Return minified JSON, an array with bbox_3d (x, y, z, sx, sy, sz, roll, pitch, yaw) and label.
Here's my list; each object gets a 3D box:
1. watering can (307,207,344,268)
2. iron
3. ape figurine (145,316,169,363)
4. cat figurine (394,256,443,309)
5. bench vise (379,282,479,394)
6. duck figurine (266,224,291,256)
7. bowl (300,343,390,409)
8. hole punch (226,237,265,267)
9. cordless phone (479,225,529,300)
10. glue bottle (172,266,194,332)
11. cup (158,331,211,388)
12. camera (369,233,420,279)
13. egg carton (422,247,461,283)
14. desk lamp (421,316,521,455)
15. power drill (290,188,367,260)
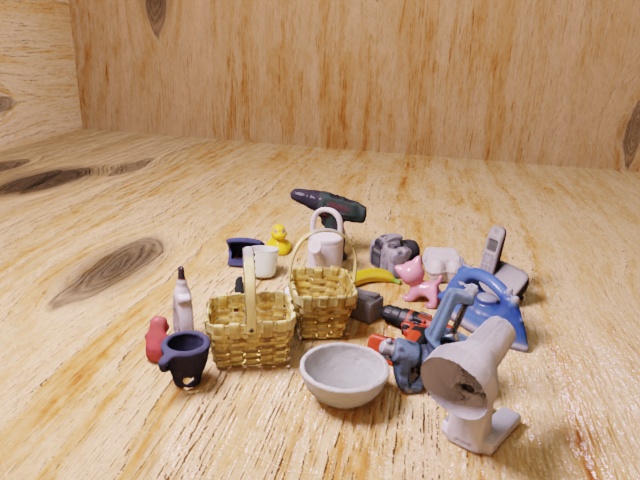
[{"bbox_3d":[0.017,0.006,1.586,0.101,0.194,0.173,2,21,-2],"label":"watering can"},{"bbox_3d":[0.398,0.142,1.343,0.119,0.141,0.257,-10,24,-29],"label":"iron"},{"bbox_3d":[-0.328,0.199,1.179,0.077,0.092,0.076,13,23,26],"label":"ape figurine"},{"bbox_3d":[0.256,0.101,1.469,0.127,0.118,0.067,14,24,29],"label":"cat figurine"},{"bbox_3d":[0.226,0.189,1.087,0.208,0.220,0.121,-6,22,-22],"label":"bench vise"},{"bbox_3d":[-0.127,-0.009,1.762,0.077,0.086,0.104,-1,21,-10],"label":"duck figurine"},{"bbox_3d":[0.044,0.264,1.072,0.167,0.075,0.167,2,21,-1],"label":"bowl"},{"bbox_3d":[-0.217,0.022,1.662,0.108,0.091,0.101,3,21,1],"label":"hole punch"},{"bbox_3d":[0.478,0.064,1.498,0.094,0.185,0.147,-12,25,-33],"label":"cordless phone"},{"bbox_3d":[-0.294,0.137,1.230,0.037,0.173,0.078,-8,23,-26],"label":"glue bottle"},{"bbox_3d":[-0.259,0.237,1.080,0.091,0.095,0.118,11,22,22],"label":"cup"},{"bbox_3d":[0.232,0.034,1.669,0.137,0.101,0.142,-9,23,-27],"label":"camera"},{"bbox_3d":[0.348,0.069,1.634,0.107,0.069,0.150,2,21,0],"label":"egg carton"},{"bbox_3d":[0.259,0.243,0.955,0.117,0.214,0.204,19,26,38],"label":"desk lamp"},{"bbox_3d":[0.021,-0.045,1.702,0.229,0.208,0.075,4,21,5],"label":"power drill"}]
